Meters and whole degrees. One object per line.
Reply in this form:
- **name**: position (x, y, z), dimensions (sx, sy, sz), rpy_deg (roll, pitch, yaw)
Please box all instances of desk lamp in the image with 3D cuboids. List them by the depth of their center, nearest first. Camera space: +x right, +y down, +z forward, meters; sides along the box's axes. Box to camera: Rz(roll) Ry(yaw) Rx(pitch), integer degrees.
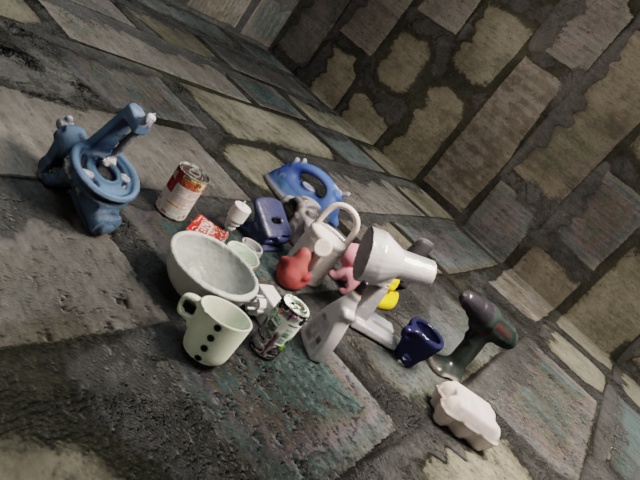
- **desk lamp**: position (0.139, 0.098, 1.247), dimensions (0.204, 0.213, 0.118), rpy_deg (32, 20, -17)

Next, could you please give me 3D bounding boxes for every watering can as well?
- **watering can**: position (0.013, 0.006, 1.262), dimensions (0.101, 0.194, 0.172), rpy_deg (30, 21, -23)

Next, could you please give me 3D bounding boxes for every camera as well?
- **camera**: position (-0.027, -0.047, 1.449), dimensions (0.137, 0.100, 0.142), rpy_deg (12, 32, -51)

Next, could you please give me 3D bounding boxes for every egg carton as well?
- **egg carton**: position (0.296, 0.356, 1.164), dimensions (0.150, 0.069, 0.107), rpy_deg (35, 20, -9)

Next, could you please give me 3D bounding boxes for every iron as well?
- **iron**: position (-0.036, -0.149, 1.599), dimensions (0.258, 0.141, 0.119), rpy_deg (44, 20, 17)

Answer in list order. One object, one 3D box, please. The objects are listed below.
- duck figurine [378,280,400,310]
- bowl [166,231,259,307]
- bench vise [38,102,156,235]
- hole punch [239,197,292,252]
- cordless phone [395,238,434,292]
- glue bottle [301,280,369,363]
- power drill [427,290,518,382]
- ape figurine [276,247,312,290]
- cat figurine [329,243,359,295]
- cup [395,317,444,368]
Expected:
- **duck figurine**: position (0.166, 0.122, 1.433), dimensions (0.105, 0.086, 0.077), rpy_deg (23, 24, -36)
- **bowl**: position (-0.190, 0.065, 0.954), dimensions (0.168, 0.074, 0.167), rpy_deg (33, 20, -13)
- **bench vise**: position (-0.359, -0.147, 0.912), dimensions (0.207, 0.219, 0.122), rpy_deg (40, 19, 5)
- **hole punch**: position (-0.111, -0.035, 1.289), dimensions (0.101, 0.091, 0.109), rpy_deg (46, 21, 21)
- **cordless phone**: position (0.196, 0.050, 1.495), dimensions (0.148, 0.185, 0.094), rpy_deg (26, 22, -30)
- **glue bottle**: position (0.032, 0.138, 1.033), dimensions (0.037, 0.173, 0.078), rpy_deg (25, 23, -32)
- **power drill**: position (0.346, 0.228, 1.328), dimensions (0.230, 0.208, 0.075), rpy_deg (25, 23, -32)
- **ape figurine**: position (-0.048, 0.055, 1.198), dimensions (0.077, 0.092, 0.076), rpy_deg (41, 20, 9)
- **cat figurine**: position (0.083, 0.062, 1.374), dimensions (0.067, 0.117, 0.127), rpy_deg (19, 27, -43)
- **cup**: position (0.199, 0.228, 1.242), dimensions (0.118, 0.095, 0.091), rpy_deg (20, 26, -41)
